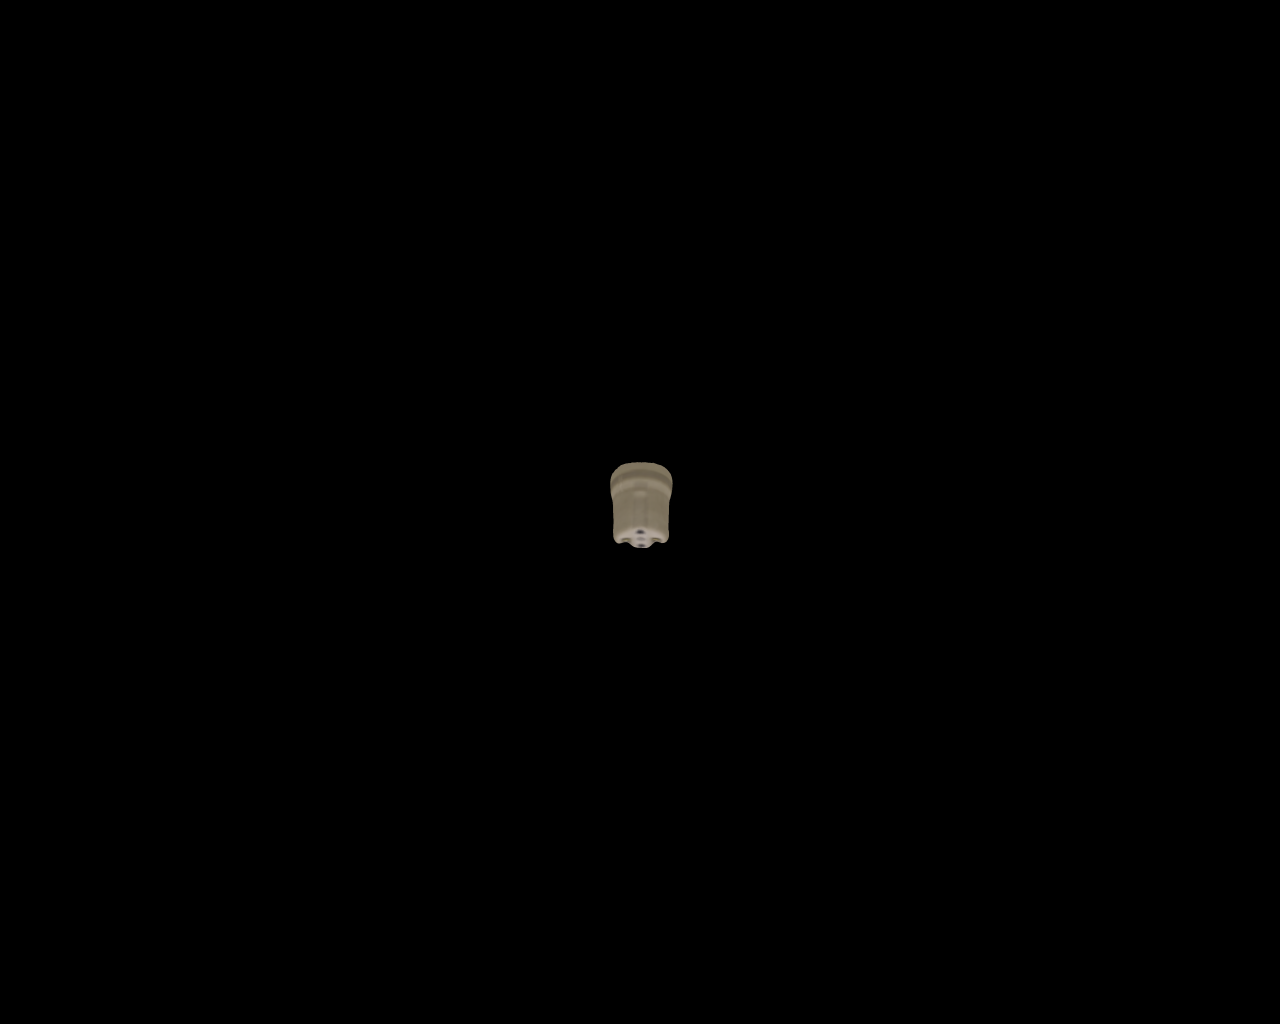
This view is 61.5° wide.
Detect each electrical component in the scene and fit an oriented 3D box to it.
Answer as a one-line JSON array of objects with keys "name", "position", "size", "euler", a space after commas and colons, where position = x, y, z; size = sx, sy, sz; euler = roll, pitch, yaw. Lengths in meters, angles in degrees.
[{"name": "electrical component", "position": [0.001, -0.003, 0.650], "size": [0.040, 0.046, 0.040], "euler": [0, -32, 0]}]
